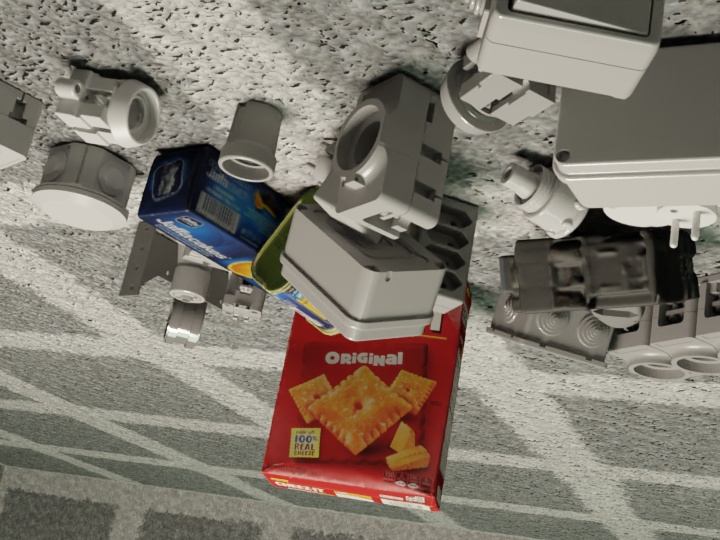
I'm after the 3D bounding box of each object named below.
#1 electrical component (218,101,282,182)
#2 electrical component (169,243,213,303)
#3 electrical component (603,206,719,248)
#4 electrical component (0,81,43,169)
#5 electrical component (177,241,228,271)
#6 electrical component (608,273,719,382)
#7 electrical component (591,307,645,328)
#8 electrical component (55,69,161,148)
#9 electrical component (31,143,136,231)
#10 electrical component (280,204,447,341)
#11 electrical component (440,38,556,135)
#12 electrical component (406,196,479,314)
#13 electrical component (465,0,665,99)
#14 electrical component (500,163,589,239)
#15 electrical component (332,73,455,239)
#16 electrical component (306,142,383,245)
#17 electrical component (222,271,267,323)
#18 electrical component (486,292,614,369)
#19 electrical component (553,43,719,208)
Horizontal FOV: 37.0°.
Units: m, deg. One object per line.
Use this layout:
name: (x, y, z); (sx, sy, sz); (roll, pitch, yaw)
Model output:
electrical component: (-0.076, -0.091, 0.765); (0.040, 0.046, 0.040); (10, 161, 3)
electrical component: (-0.159, -0.001, 1.033); (0.044, 0.065, 0.044); (10, 161, 3)
electrical component: (0.209, -0.050, 0.683); (0.052, 0.073, 0.138); (19, 159, -22)
electrical component: (-0.294, -0.114, 0.804); (0.050, 0.055, 0.089); (-10, 152, 45)
electrical component: (-0.132, -0.026, 0.981); (0.066, 0.048, 0.055); (16, 168, -15)
electrical component: (0.303, 0.054, 0.942); (0.089, 0.061, 0.150); (22, 158, -28)
electrical component: (0.201, 0.015, 0.915); (0.079, 0.043, 0.077); (5, 160, 18)
electrical component: (-0.176, -0.113, 0.763); (0.055, 0.048, 0.066); (11, 162, 23)
electrical component: (-0.231, -0.068, 0.907); (0.080, 0.051, 0.080); (10, 161, 3)
electrical component: (0.000, 0.000, 0.799); (0.078, 0.057, 0.113); (-2, -150, -36)
electrical component: (0.080, -0.109, 0.632); (0.066, 0.048, 0.055); (21, 151, -27)
electrical component: (0.054, -0.009, 0.869); (0.047, 0.083, 0.076); (17, 160, -16)
electrical component: (0.099, -0.132, 0.531); (0.096, 0.061, 0.061); (11, 161, 1)
electrical component: (0.129, -0.054, 0.762); (0.062, 0.048, 0.048); (27, 156, -19)
electrical component: (0.021, -0.074, 0.694); (0.056, 0.089, 0.050); (23, 157, -31)
electrical component: (-0.006, -0.069, 0.773); (0.077, 0.065, 0.047); (31, 173, 32)
electrical component: (-0.110, 0.015, 1.057); (0.042, 0.063, 0.081); (14, 162, -2)
electrical component: (0.175, 0.050, 0.985); (0.100, 0.048, 0.100); (16, 180, -15)
electrical component: (0.172, -0.081, 0.611); (0.113, 0.078, 0.057); (0, 161, 28)
